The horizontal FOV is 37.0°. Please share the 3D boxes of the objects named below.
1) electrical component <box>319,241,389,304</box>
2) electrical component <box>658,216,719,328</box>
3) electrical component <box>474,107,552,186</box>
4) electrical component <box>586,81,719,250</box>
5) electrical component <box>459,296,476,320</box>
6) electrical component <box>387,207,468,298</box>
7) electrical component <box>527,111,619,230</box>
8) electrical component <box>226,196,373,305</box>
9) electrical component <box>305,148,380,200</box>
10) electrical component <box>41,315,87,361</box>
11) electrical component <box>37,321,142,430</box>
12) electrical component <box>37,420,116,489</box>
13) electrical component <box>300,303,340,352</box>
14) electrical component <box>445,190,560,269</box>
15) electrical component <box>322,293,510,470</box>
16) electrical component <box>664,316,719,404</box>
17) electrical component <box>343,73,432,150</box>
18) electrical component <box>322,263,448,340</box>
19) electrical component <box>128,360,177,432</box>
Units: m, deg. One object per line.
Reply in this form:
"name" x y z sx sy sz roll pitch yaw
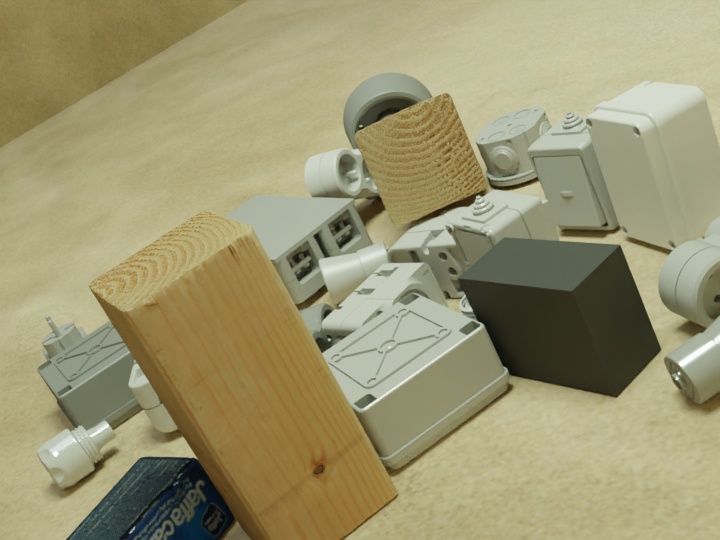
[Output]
"electrical component" 0.000 0.000 0.983 0.065 0.044 0.044 -21 23 3
"electrical component" 0.257 -0.017 0.721 0.138 0.052 0.074 -31 23 -10
"electrical component" 0.156 -0.121 1.057 0.080 0.051 0.080 -23 23 10
"electrical component" 0.226 -0.078 0.809 0.057 0.113 0.078 -30 22 -14
"electrical component" 0.093 0.029 0.788 0.048 0.062 0.048 -23 23 10
"electrical component" 0.079 -0.014 0.908 0.095 0.053 0.059 -3 32 44
"electrical component" 0.183 -0.083 0.887 0.061 0.096 0.062 -40 26 -29
"electrical component" -0.084 -0.021 1.092 0.105 0.060 0.186 -39 25 -27
"electrical component" -0.016 -0.098 1.143 0.074 0.052 0.138 -11 0 34
"electrical component" -0.296 0.079 1.088 0.047 0.075 0.083 -33 23 -14
"electrical component" -0.235 0.096 1.010 0.109 0.056 0.109 -34 24 -17
"electrical component" -0.237 0.152 0.909 0.062 0.043 0.043 -35 24 -20
"electrical component" -0.060 0.082 0.854 0.074 0.052 0.138 -19 24 18
"electrical component" 0.116 -0.020 0.825 0.061 0.096 0.062 -35 23 -19
"electrical component" 0.031 0.075 0.764 0.109 0.056 0.109 -33 23 -16
"electrical component" 0.215 0.050 0.640 0.065 0.044 0.044 -34 23 -4
"electrical component" 0.037 -0.160 1.206 0.108 0.108 0.060 -23 29 8
"electrical component" 0.024 0.037 0.861 0.056 0.050 0.089 0 34 47
"electrical component" -0.158 0.094 0.926 0.054 0.059 0.095 -24 23 6
